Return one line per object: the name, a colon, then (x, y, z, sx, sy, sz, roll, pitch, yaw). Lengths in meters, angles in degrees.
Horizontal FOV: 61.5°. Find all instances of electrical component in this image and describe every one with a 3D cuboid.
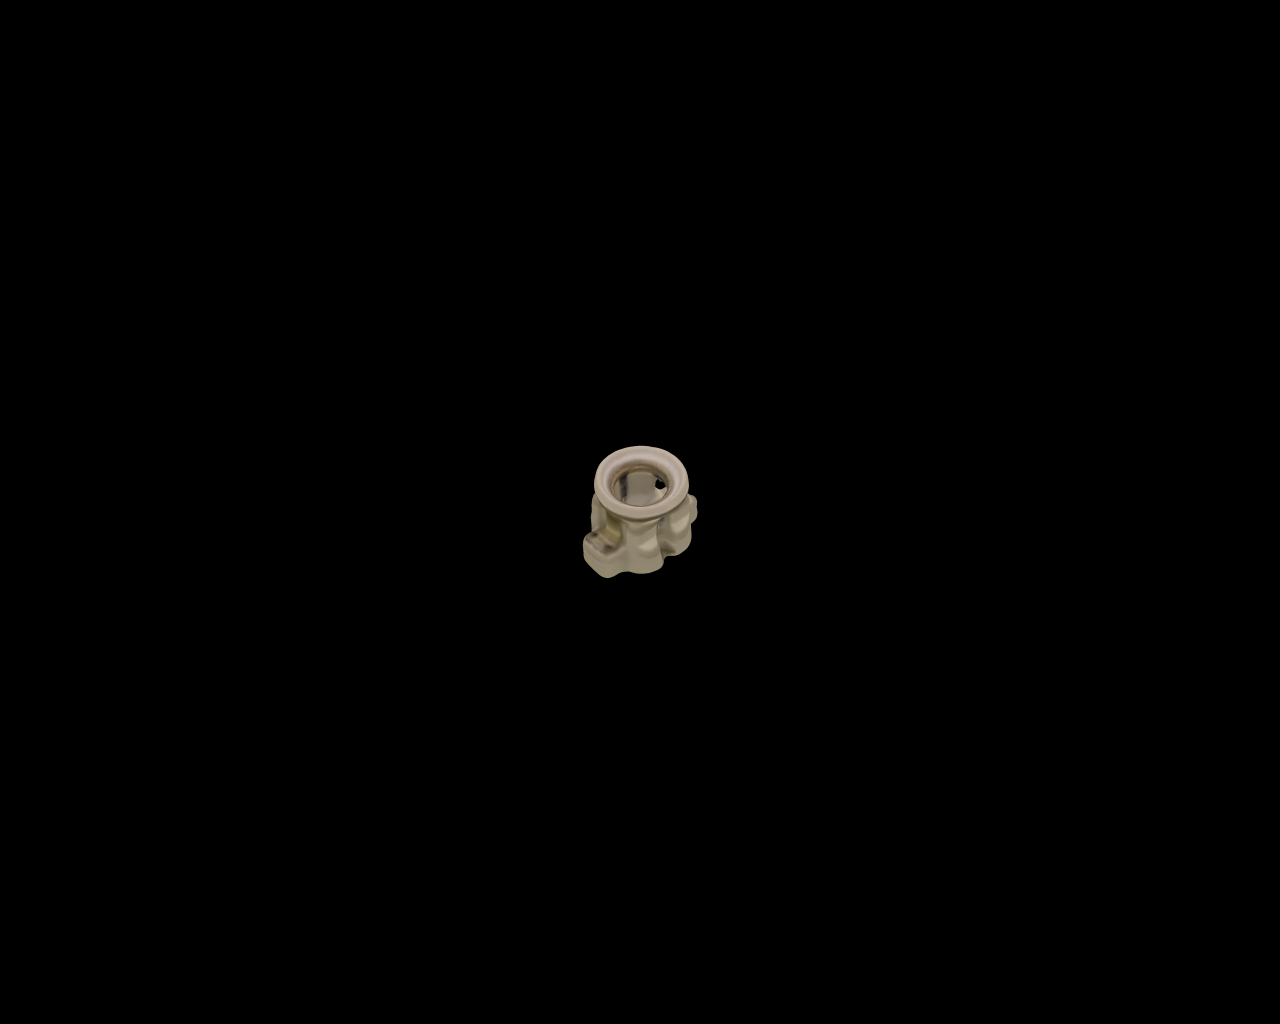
electrical component: (0.001, -0.003, 0.650, 0.078, 0.056, 0.058, -32, 54, -27)
